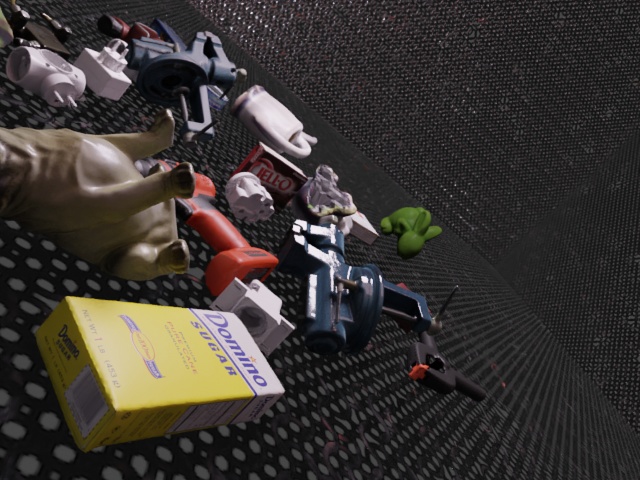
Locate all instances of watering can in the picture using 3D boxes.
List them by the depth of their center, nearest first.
[{"bbox_3d":[-0.109,-0.298,1.342,0.224,0.103,0.351,42,16,-3],"label":"watering can"}]

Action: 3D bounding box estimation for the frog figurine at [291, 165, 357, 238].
[{"bbox_3d":[0.003,-0.051,1.022,0.138,0.124,0.156,37,-23,12],"label":"frog figurine"}]

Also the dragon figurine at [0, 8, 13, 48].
[{"bbox_3d":[-0.442,-0.307,0.558,0.239,0.121,0.418,39,14,-48],"label":"dragon figurine"}]
